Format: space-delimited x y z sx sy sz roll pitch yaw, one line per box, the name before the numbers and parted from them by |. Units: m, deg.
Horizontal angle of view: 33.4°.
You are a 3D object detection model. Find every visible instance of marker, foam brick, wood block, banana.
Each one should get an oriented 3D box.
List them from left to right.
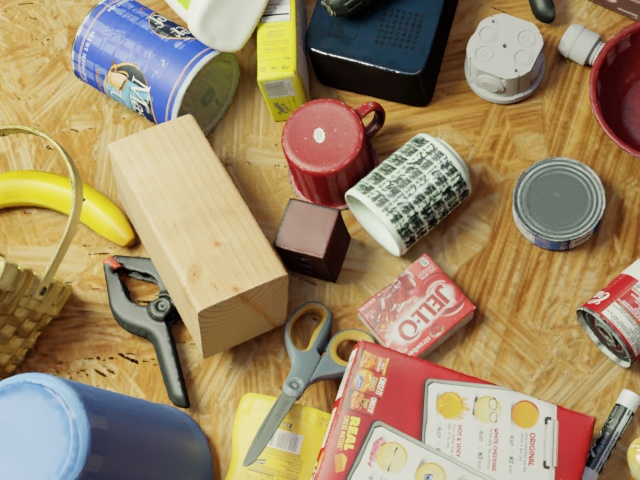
banana | -0.278 -0.036 1.096 0.198 0.037 0.069 6 89 12
wood block | -0.116 -0.007 1.007 0.090 0.091 0.206 -23 60 -17
foam brick | -0.007 0.001 1.016 0.053 0.078 0.051 14 73 15
marker | 0.247 0.187 0.940 0.020 0.020 0.121 29 77 17

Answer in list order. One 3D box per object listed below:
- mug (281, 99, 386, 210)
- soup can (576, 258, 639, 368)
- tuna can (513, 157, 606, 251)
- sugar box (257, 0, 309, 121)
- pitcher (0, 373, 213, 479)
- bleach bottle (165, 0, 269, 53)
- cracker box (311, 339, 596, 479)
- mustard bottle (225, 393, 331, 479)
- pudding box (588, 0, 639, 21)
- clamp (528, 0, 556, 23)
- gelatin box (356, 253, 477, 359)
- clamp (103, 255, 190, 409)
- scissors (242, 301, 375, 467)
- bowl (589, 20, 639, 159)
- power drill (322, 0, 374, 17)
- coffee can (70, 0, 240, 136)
mug | 0.017 -0.093 1.044 0.117 0.081 0.093 -37 69 -5
soup can | 0.291 0.057 0.955 0.102 0.068 0.068 -39 69 -7
tuna can | 0.226 -0.034 1.016 0.086 0.033 0.086 -3 70 8
sugar box | -0.038 -0.221 1.094 0.048 0.093 0.176 -6 69 5
pitcher | -0.198 0.178 0.893 0.149 0.242 0.145 -4 71 14
bleach bottle | -0.138 -0.284 1.108 0.103 0.068 0.251 -60 40 12
cracker box | 0.106 0.198 0.910 0.213 0.072 0.164 19 74 1
mustard bottle | -0.049 0.239 0.945 0.096 0.058 0.191 16 73 1
pudding box | 0.338 -0.267 1.081 0.114 0.039 0.090 29 77 18
clamp | 0.203 -0.333 1.084 0.210 0.036 0.164 33 76 -13
gelatin box | 0.091 0.068 1.001 0.089 0.030 0.073 -38 69 -6
clamp | -0.138 0.066 1.035 0.120 0.039 0.171 -36 71 -18
scissors | -0.003 0.132 0.952 0.096 0.016 0.201 14 42 -2
bowl | 0.338 -0.133 1.023 0.162 0.055 0.162 -3 70 8
power drill | 0.040 -0.327 1.066 0.184 0.057 0.188 -36 69 -6
coffee can | -0.168 -0.176 1.092 0.140 0.103 0.102 31 77 18
